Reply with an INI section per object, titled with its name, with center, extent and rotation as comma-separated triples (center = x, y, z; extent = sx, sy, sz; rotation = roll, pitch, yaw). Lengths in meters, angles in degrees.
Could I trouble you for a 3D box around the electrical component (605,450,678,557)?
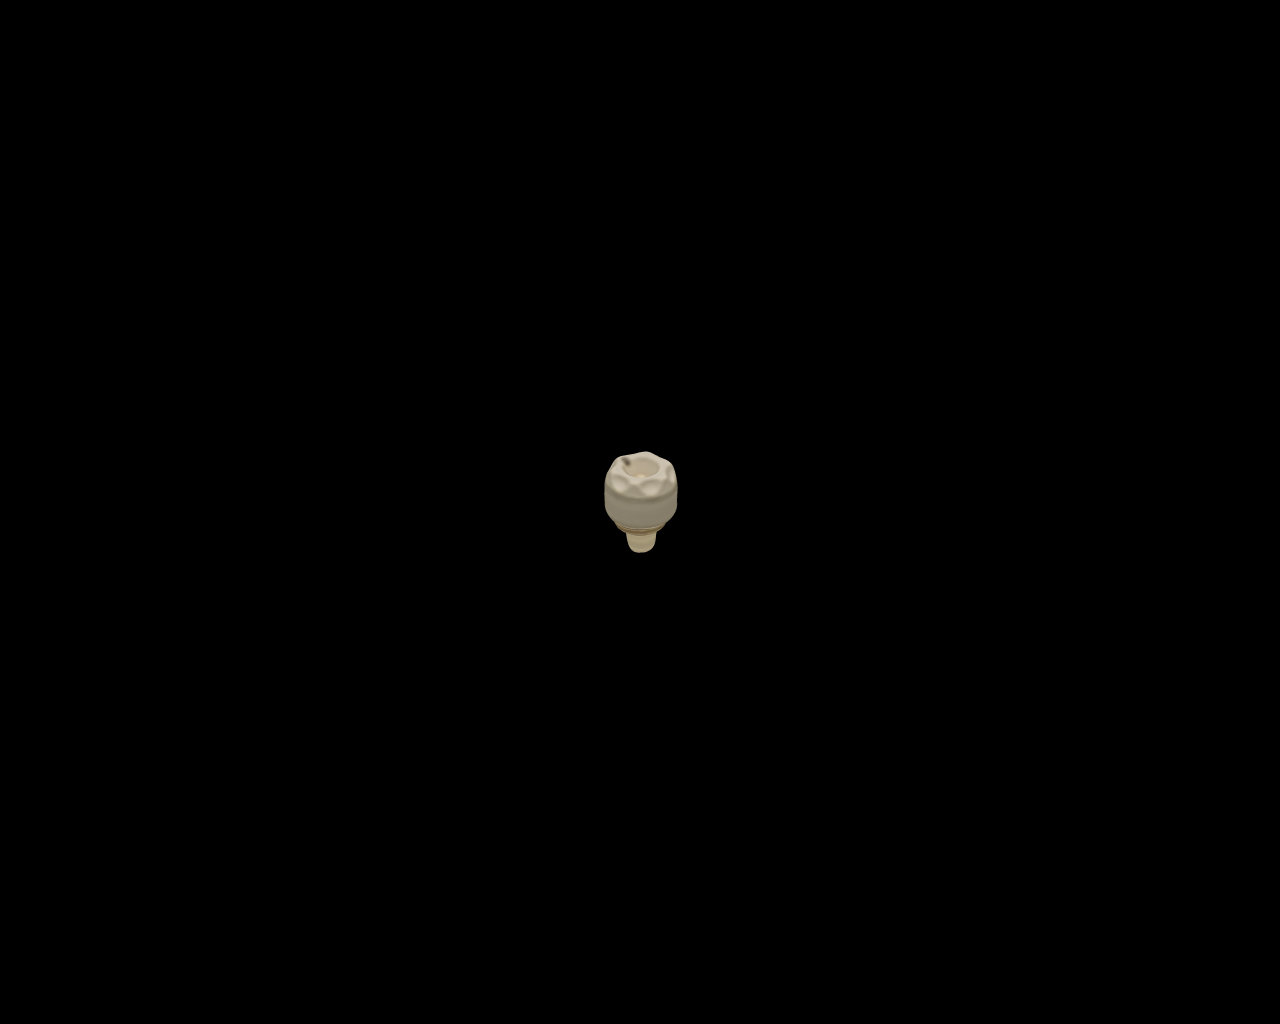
[electrical component]
center = 0.001, -0.003, 0.650
extent = 0.043, 0.062, 0.043
rotation = 0, 34, 0
